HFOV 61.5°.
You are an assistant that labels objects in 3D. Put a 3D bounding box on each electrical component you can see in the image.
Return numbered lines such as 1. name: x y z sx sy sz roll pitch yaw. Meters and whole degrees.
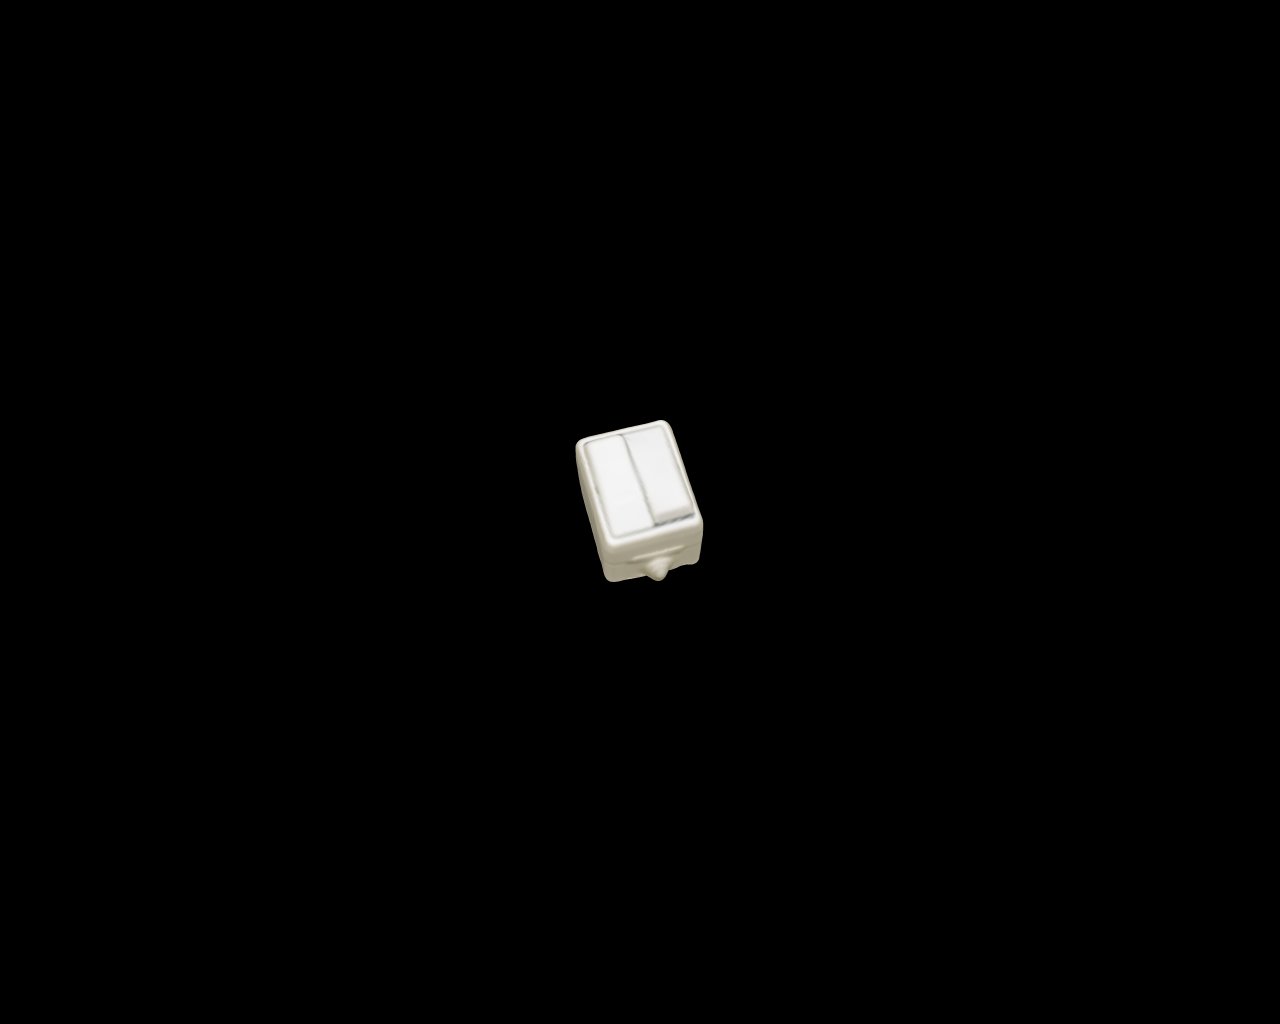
1. electrical component: 0.001 -0.003 0.650 0.062 0.096 0.061 -13 -28 -7
